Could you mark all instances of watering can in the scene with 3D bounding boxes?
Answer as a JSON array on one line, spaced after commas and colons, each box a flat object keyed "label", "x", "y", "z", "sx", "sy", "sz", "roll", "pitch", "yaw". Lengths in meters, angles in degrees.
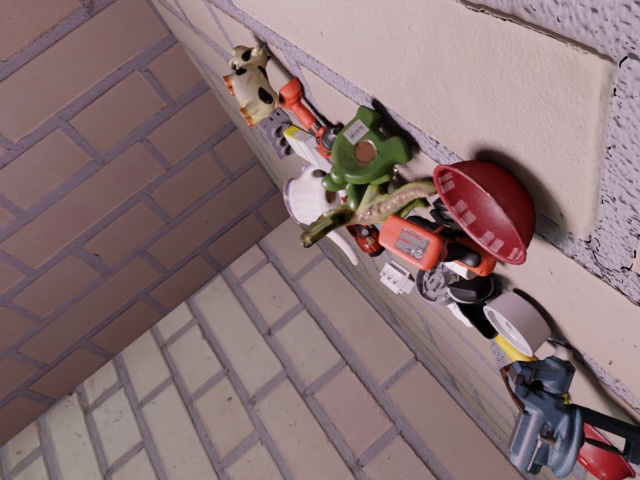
[{"label": "watering can", "x": 0.005, "y": -0.081, "z": 1.601, "sx": 0.224, "sy": 0.105, "sz": 0.342, "roll": 3, "pitch": 117, "yaw": 39}]

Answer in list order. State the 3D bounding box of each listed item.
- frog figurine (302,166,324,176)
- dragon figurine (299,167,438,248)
[{"label": "frog figurine", "x": -0.010, "y": -0.166, "z": 1.701, "sx": 0.138, "sy": 0.125, "sz": 0.156, "roll": 12, "pitch": 147, "yaw": 23}, {"label": "dragon figurine", "x": 0.073, "y": -0.046, "z": 1.007, "sx": 0.122, "sy": 0.243, "sz": 0.411, "roll": 56, "pitch": 177, "yaw": -6}]
